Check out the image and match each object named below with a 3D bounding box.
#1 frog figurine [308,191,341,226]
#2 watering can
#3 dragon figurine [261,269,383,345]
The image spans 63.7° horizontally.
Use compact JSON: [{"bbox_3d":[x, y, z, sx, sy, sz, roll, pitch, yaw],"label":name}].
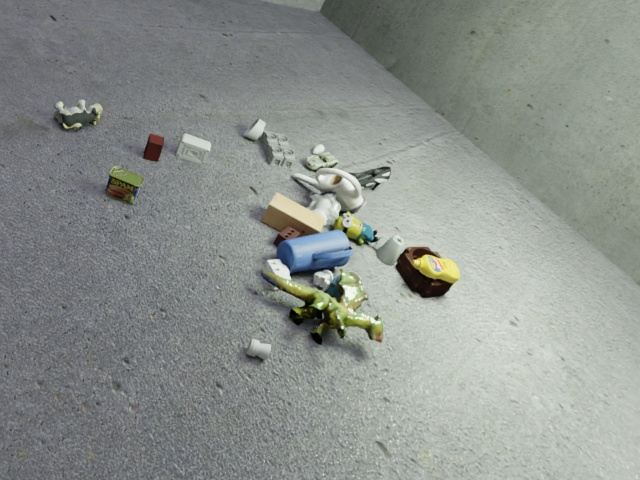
[{"bbox_3d":[0.006,-0.100,1.985,0.137,0.162,0.120,8,-21,11],"label":"frog figurine"},{"bbox_3d":[0.048,-0.206,2.085,0.348,0.105,0.221,7,-37,49],"label":"watering can"},{"bbox_3d":[0.033,0.179,1.601,0.246,0.413,0.119,-35,-17,-43],"label":"dragon figurine"}]
